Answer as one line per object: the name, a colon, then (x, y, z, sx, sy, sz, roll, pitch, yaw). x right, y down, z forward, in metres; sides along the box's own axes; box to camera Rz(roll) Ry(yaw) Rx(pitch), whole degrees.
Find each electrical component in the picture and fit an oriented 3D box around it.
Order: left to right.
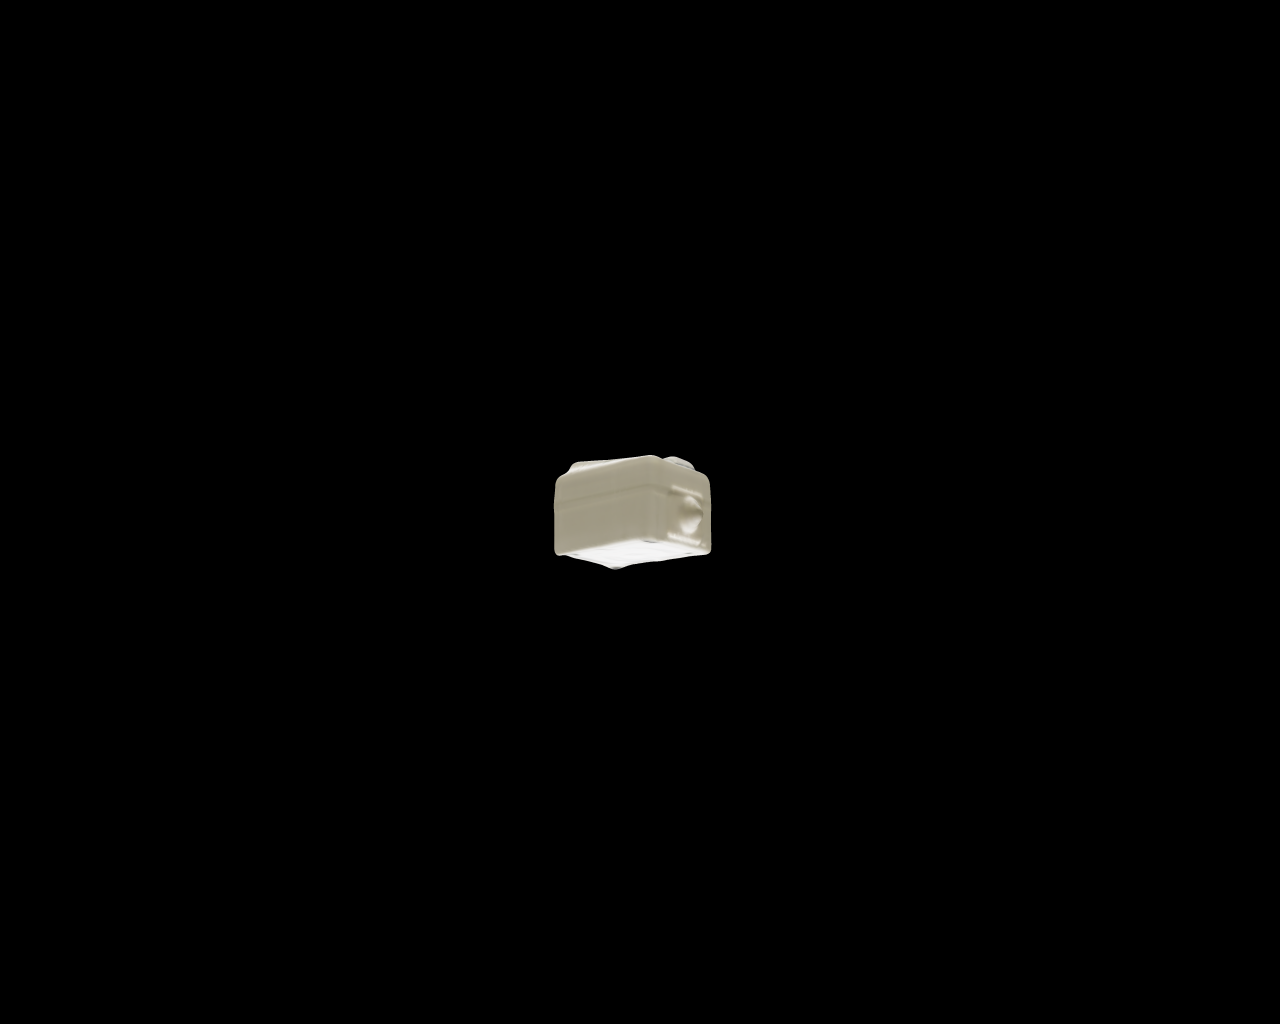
electrical component: (0.001, -0.003, 0.650, 0.096, 0.061, 0.062, -11, -17, 37)
